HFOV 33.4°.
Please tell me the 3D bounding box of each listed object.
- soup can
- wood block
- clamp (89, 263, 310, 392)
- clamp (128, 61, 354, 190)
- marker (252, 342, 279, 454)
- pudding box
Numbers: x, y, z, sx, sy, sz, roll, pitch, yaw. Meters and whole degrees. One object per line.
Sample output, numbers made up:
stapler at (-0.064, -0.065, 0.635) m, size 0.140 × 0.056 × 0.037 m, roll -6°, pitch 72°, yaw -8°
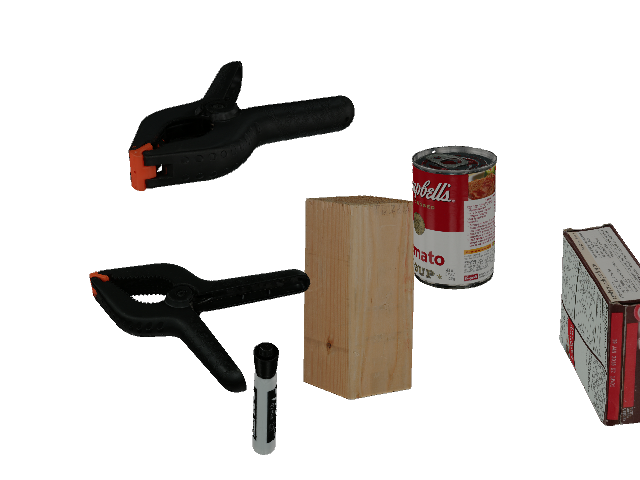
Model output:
soup can at (0.109, -0.019, 0.872) m, size 0.068 × 0.102 × 0.068 m, roll -2°, pitch 21°, yaw 1°
wood block at (0.041, 0.058, 1.166) m, size 0.090 × 0.206 × 0.091 m, roll -4°, pitch 10°, yaw -36°
clamp at (-0.130, 0.070, 1.018) m, size 0.210 × 0.036 × 0.164 m, roll 8°, pitch 38°, yaw 12°
clamp at (-0.074, -0.084, 0.747) m, size 0.171 × 0.039 × 0.120 m, roll -24°, pitch 34°, yaw -37°
marker at (-0.042, 0.121, 0.818) m, size 0.020 × 0.121 × 0.020 m, roll 2°, pitch 43°, yaw -2°
pudding box at (0.187, 0.052, 0.694) m, size 0.039 × 0.090 × 0.113 m, roll -5°, pitch 25°, yaw -3°
